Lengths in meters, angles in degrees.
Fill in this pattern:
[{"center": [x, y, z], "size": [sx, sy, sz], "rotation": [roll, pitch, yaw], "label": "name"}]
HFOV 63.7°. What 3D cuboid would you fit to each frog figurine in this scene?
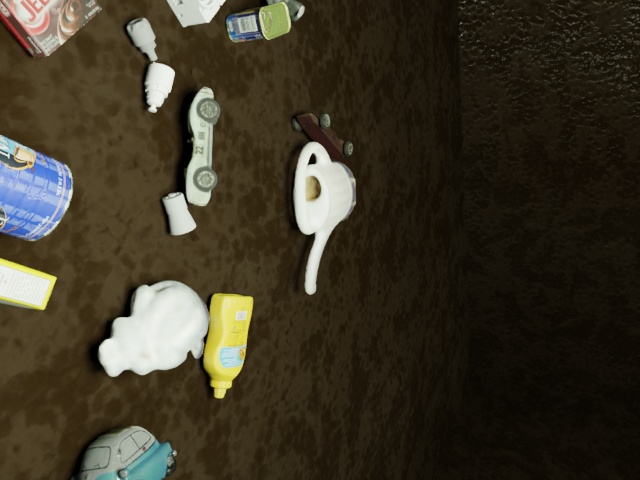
[{"center": [-0.254, 0.132, 0.779], "size": [0.160, 0.121, 0.139], "rotation": [-3, 63, -53], "label": "frog figurine"}]

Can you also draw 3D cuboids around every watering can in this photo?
[{"center": [0.004, -0.062, 1.238], "size": [0.226, 0.104, 0.345], "rotation": [-22, 112, -60], "label": "watering can"}]
